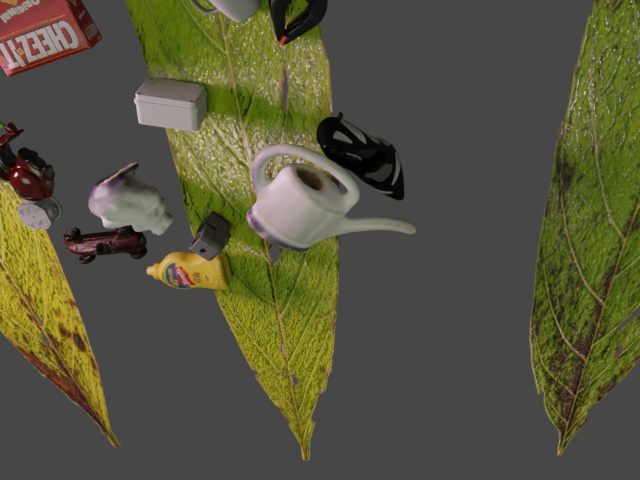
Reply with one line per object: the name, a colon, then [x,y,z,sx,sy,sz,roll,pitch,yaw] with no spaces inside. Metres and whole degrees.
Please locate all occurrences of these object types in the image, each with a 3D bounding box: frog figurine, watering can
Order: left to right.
frog figurine: [-0.389,-0.064,1.065,0.137,0.124,0.157,-30,109,5]
watering can: [0.003,-0.052,1.029,0.345,0.106,0.220,32,126,-18]
